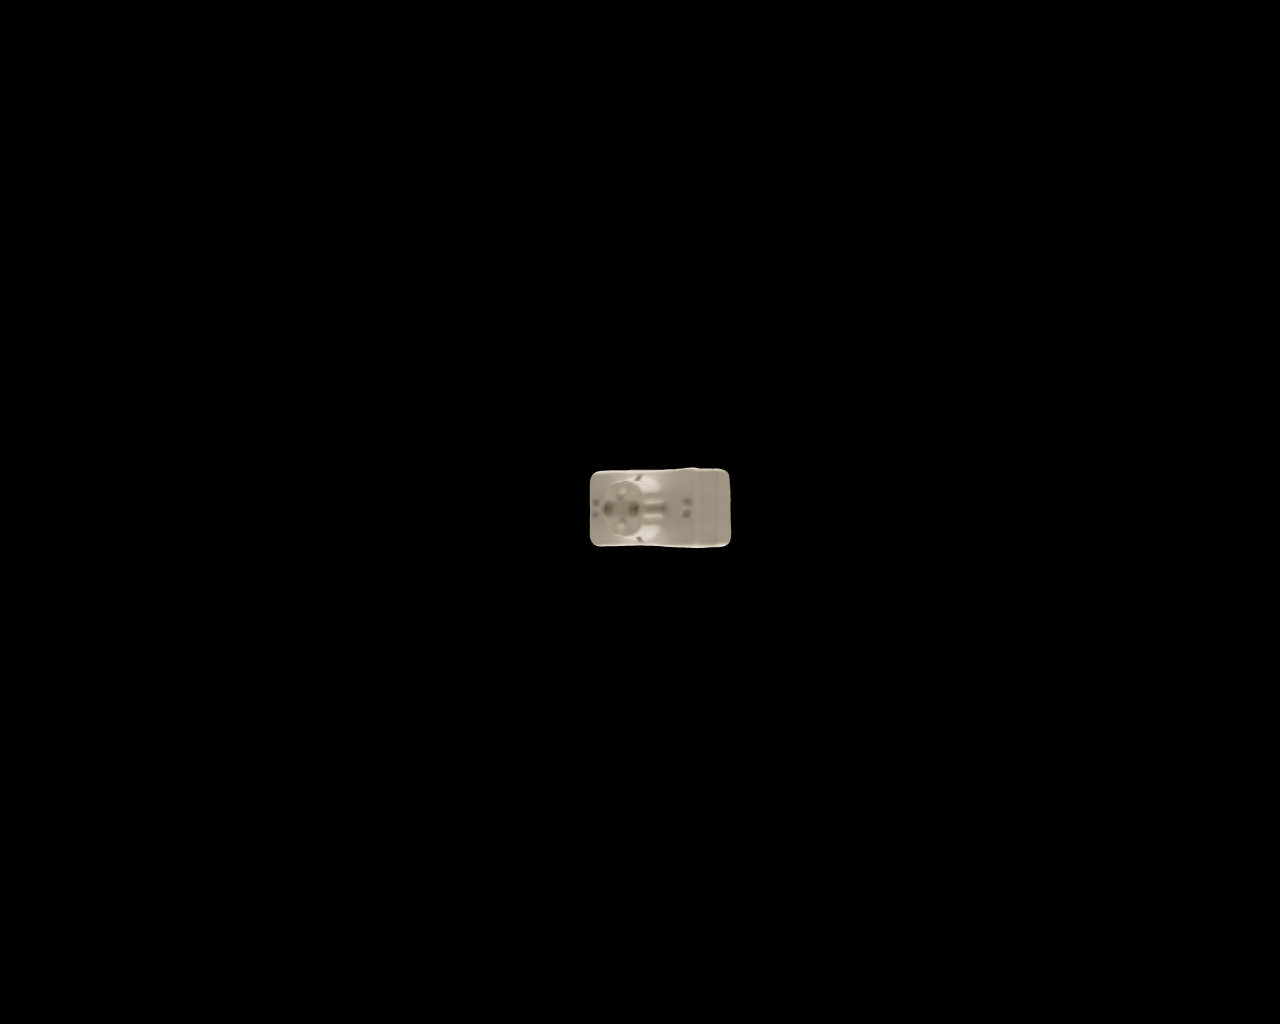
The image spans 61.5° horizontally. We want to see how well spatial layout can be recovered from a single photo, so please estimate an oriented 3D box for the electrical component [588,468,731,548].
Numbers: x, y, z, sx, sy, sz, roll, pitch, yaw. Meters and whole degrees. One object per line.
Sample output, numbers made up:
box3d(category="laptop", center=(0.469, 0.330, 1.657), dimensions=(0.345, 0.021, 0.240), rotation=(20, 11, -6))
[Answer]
box3d(category="electrical component", center=(0.001, -0.003, 0.650), dimensions=(0.083, 0.047, 0.076), rotation=(0, 0, 37))
